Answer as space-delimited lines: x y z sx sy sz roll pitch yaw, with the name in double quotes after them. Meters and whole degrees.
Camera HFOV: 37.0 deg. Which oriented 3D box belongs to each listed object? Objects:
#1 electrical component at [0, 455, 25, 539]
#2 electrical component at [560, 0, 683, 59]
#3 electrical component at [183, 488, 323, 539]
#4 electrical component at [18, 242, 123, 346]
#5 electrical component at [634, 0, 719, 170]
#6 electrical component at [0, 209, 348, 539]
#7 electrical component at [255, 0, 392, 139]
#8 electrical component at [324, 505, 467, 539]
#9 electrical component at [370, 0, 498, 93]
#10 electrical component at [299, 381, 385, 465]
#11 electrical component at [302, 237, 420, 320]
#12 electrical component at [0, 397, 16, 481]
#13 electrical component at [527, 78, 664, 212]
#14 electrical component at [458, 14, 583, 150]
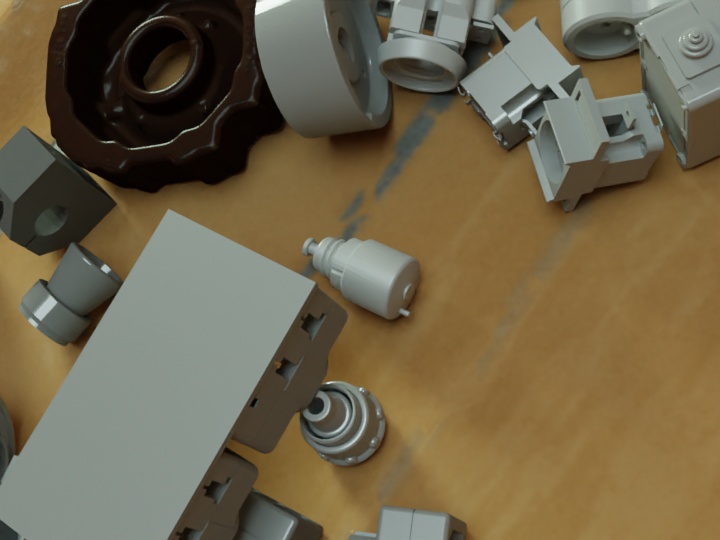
-0.204 0.159 0.650 0.042 0.064 0.081 22 80 22 "electrical component"
0.189 -0.178 0.647 0.138 0.052 0.073 -6 70 16 "electrical component"
-0.071 0.165 0.614 0.066 0.047 0.076 23 80 24 "electrical component"
-0.190 0.016 0.707 0.045 0.045 0.055 41 87 25 "electrical component"
0.195 -0.110 0.597 0.061 0.096 0.061 -25 66 7 "electrical component"
-0.099 0.076 0.581 0.105 0.060 0.186 26 81 29 "electrical component"
-0.027 -0.134 0.675 0.060 0.108 0.108 -12 68 20 "electrical component"
0.013 0.164 0.587 0.077 0.047 0.065 3 72 19 "electrical component"
0.043 -0.149 0.680 0.078 0.058 0.057 12 78 0 "electrical component"
-0.015 0.084 0.616 0.048 0.062 0.048 -6 69 16 "electrical component"
0.000 0.000 0.653 0.078 0.040 0.040 24 80 24 "electrical component"
-0.252 0.119 0.659 0.060 0.108 0.108 0 72 12 "electrical component"
0.136 -0.072 0.619 0.064 0.081 0.042 -9 67 -9 "electrical component"
0.099 -0.111 0.659 0.064 0.042 0.081 -36 64 5 "electrical component"
